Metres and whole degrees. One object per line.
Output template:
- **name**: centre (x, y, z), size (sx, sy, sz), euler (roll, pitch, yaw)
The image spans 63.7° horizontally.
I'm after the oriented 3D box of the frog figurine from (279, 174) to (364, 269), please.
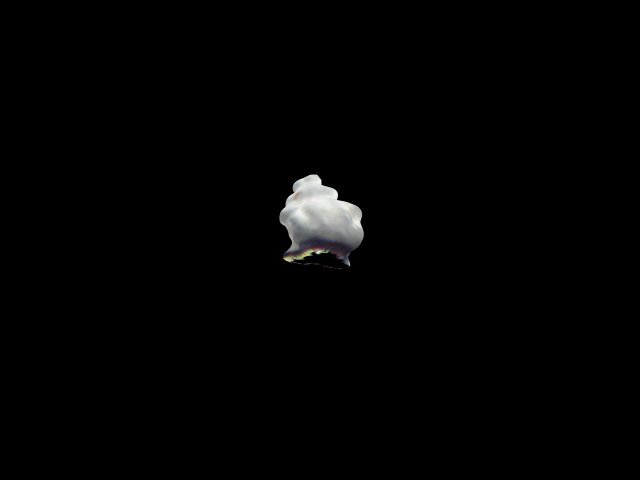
- **frog figurine**: centre (0.003, -0.043, 0.850), size (0.137, 0.162, 0.121), euler (0, -20, 0)
